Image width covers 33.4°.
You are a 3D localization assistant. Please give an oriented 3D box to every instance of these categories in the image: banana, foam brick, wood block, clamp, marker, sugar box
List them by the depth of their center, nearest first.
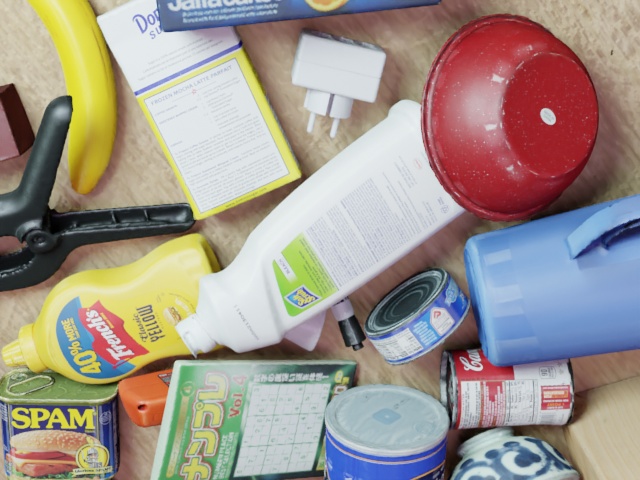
[{"bbox_3d":[-0.193,-0.134,0.829,0.070,0.037,0.198,-11,107,25],"label":"banana"},{"bbox_3d":[-0.271,-0.085,0.830,0.078,0.053,0.051,-14,107,2],"label":"foam brick"},{"bbox_3d":[-0.091,-0.113,0.833,0.093,0.048,0.176,-23,103,4],"label":"sugar box"},{"bbox_3d":[-0.213,-0.010,0.850,0.210,0.036,0.164,-36,133,20],"label":"clamp"},{"bbox_3d":[0.267,0.200,0.859,0.091,0.206,0.090,-17,107,3],"label":"wood block"},{"bbox_3d":[0.009,0.035,0.879,0.020,0.020,0.121,-23,91,5],"label":"marker"}]

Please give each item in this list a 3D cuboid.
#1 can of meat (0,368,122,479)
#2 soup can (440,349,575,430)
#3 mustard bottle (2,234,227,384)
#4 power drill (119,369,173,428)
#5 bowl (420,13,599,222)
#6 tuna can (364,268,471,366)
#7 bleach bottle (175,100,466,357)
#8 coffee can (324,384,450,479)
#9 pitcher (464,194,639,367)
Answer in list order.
[{"bbox_3d":[-0.220,0.159,0.908,0.102,0.057,0.084,1,110,-3],"label":"can of meat"},{"bbox_3d":[0.157,0.126,0.904,0.102,0.068,0.068,-1,108,-3],"label":"soup can"},{"bbox_3d":[-0.170,0.068,0.879,0.191,0.058,0.096,-18,115,4],"label":"mustard bottle"},{"bbox_3d":[-0.125,0.204,0.897,0.184,0.057,0.188,-10,110,-29],"label":"power drill"},{"bbox_3d":[0.157,-0.093,0.806,0.161,0.055,0.162,-2,94,-27],"label":"bowl"},{"bbox_3d":[0.078,0.062,0.872,0.086,0.086,0.033,-36,104,9],"label":"tuna can"},{"bbox_3d":[-0.005,0.001,0.829,0.250,0.068,0.102,-35,107,-6],"label":"bleach bottle"},{"bbox_3d":[0.054,0.208,0.903,0.103,0.103,0.140,0,113,-2],"label":"coffee can"},{"bbox_3d":[0.241,0.022,0.841,0.243,0.145,0.149,-11,104,4],"label":"pitcher"}]
